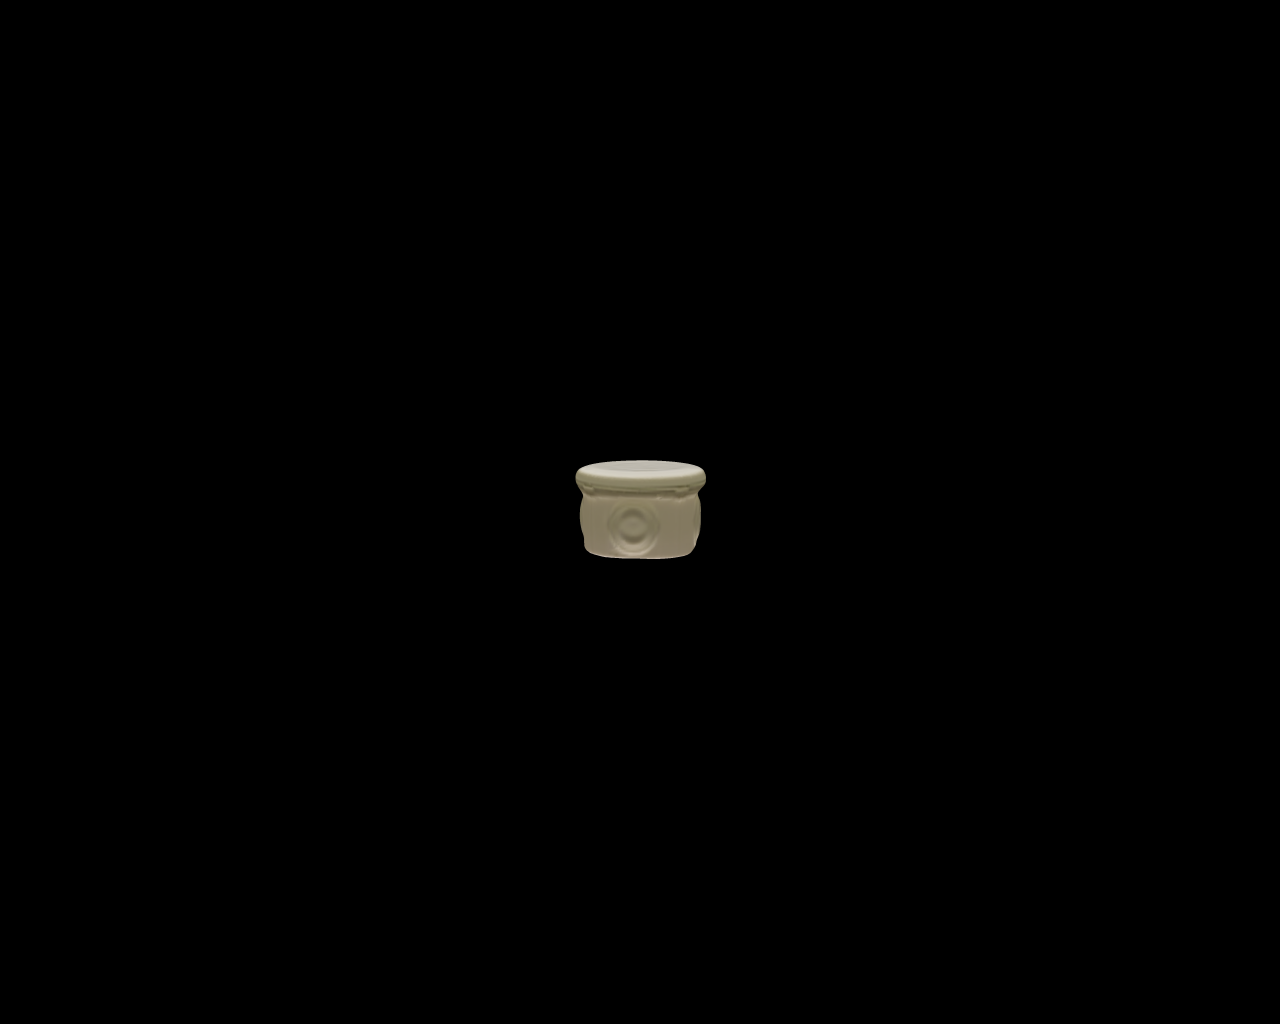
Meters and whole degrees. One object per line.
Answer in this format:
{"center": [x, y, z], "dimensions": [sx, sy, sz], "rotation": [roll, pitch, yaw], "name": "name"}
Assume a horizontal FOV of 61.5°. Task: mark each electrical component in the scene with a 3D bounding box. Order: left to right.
{"center": [0.001, -0.003, 0.650], "dimensions": [0.080, 0.051, 0.080], "rotation": [0, 9, 0], "name": "electrical component"}
